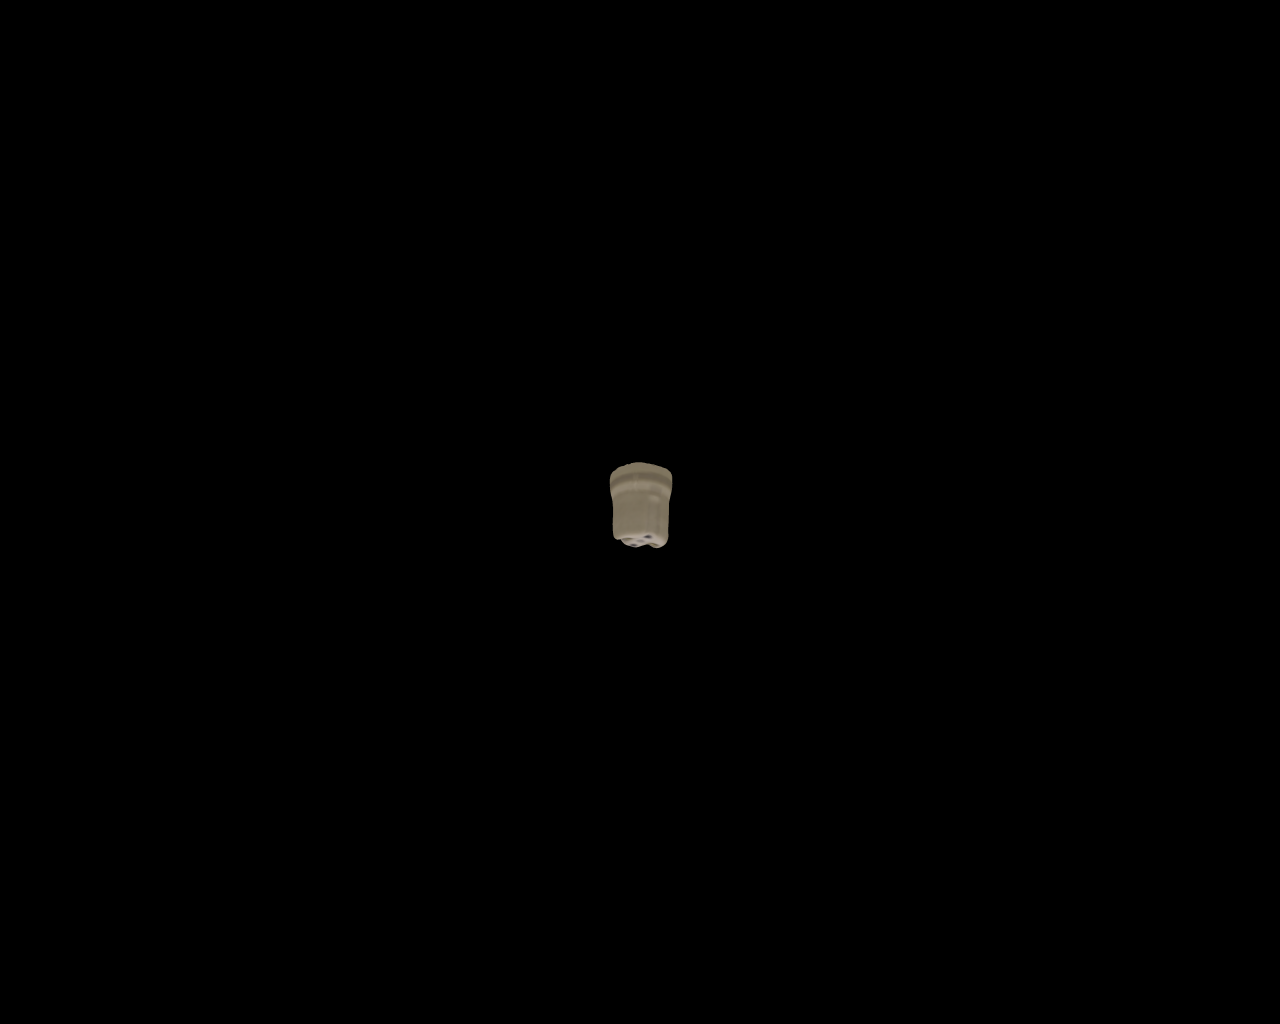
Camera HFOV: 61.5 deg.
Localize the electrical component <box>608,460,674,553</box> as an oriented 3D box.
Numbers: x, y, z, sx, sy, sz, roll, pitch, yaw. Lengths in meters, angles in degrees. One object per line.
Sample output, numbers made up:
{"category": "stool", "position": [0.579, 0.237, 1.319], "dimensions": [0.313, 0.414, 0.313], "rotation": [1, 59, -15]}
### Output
{"category": "electrical component", "position": [0.001, -0.003, 0.650], "dimensions": [0.040, 0.046, 0.040], "rotation": [0, -24, 0]}
